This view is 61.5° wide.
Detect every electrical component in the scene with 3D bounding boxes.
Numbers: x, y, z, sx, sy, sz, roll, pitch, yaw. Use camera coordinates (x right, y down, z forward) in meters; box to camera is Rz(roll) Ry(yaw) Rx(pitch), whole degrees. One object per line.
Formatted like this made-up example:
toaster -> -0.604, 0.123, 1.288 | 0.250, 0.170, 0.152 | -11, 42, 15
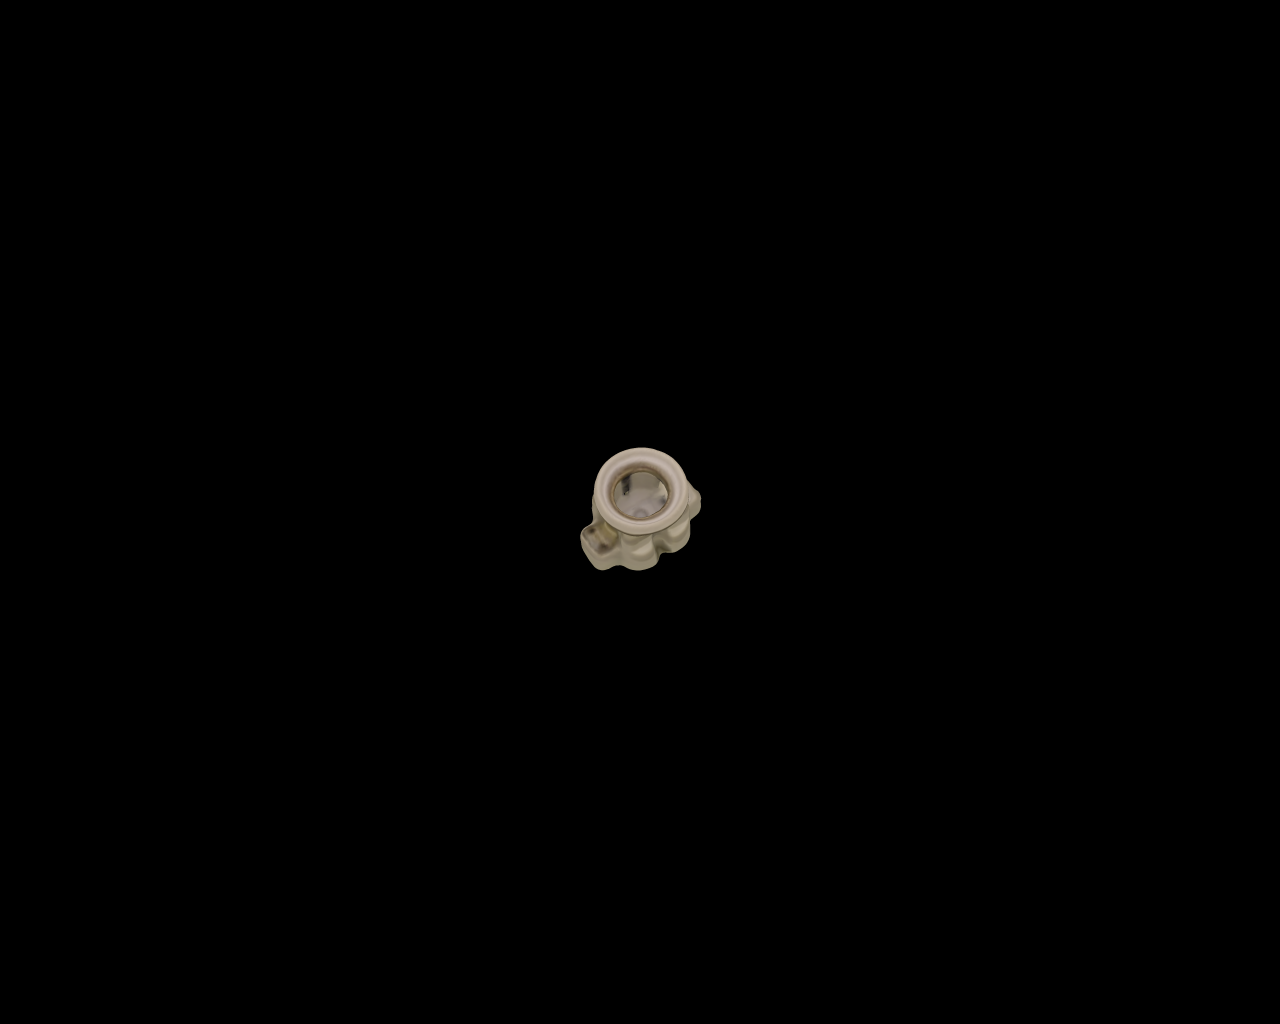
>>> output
electrical component -> 0.001, -0.003, 0.650 | 0.078, 0.058, 0.056 | -30, -23, -14
